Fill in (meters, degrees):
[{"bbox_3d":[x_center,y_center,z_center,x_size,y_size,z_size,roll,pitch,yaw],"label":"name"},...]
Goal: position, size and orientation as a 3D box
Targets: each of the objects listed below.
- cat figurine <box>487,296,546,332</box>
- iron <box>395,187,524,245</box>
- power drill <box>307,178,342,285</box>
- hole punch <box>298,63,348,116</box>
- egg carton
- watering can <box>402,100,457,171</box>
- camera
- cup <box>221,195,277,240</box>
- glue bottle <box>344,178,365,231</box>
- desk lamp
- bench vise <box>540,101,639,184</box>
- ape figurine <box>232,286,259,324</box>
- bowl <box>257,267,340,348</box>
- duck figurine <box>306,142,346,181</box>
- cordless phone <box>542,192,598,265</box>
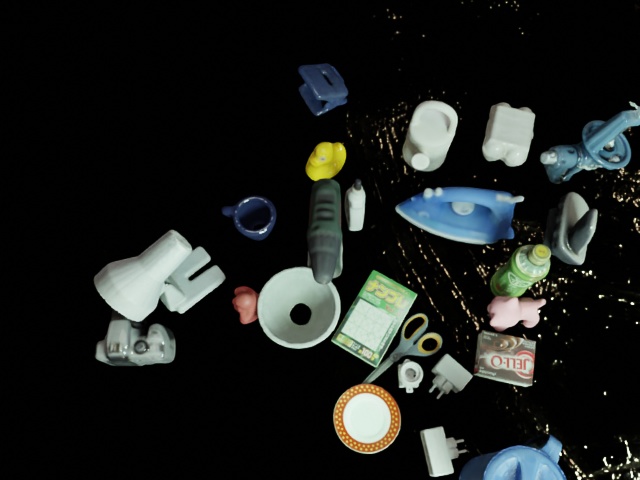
[{"bbox_3d":[0.388,0.140,1.147,0.128,0.118,0.067,-11,70,-4],"label":"cat figurine"},{"bbox_3d":[0.295,-0.075,1.215,0.258,0.141,0.118,7,69,3],"label":"iron"},{"bbox_3d":[0.011,0.004,1.149,0.075,0.208,0.229,0,69,0],"label":"power drill"},{"bbox_3d":[0.007,-0.368,1.352,0.101,0.091,0.108,-28,72,-10],"label":"hole punch"},{"bbox_3d":[0.434,-0.243,1.317,0.107,0.069,0.150,14,70,5],"label":"egg carton"},{"bbox_3d":[0.242,-0.230,1.245,0.101,0.194,0.173,-1,69,0],"label":"watering can"},{"bbox_3d":[-0.368,0.177,1.140,0.143,0.101,0.137,-2,69,-1],"label":"camera"},{"bbox_3d":[-0.149,-0.039,1.225,0.117,0.095,0.092,11,70,4],"label":"cup"},{"bbox_3d":[0.075,-0.084,1.201,0.037,0.173,0.078,-7,69,-2],"label":"glue bottle"},{"bbox_3d":[-0.309,0.070,1.121,0.203,0.213,0.117,-39,74,-13],"label":"desk lamp"},{"bbox_3d":[0.590,-0.196,1.220,0.207,0.220,0.121,-29,72,-10],"label":"bench vise"},{"bbox_3d":[-0.149,0.129,1.164,0.076,0.092,0.078,5,69,2],"label":"ape figurine"},{"bbox_3d":[-0.042,0.144,1.168,0.167,0.075,0.167,0,69,0],"label":"bowl"},{"bbox_3d":[0.013,-0.190,1.287,0.105,0.086,0.077,-39,74,-13],"label":"duck figurine"},{"bbox_3d":[0.538,-0.041,1.180,0.094,0.185,0.147,12,70,5],"label":"cordless phone"}]
